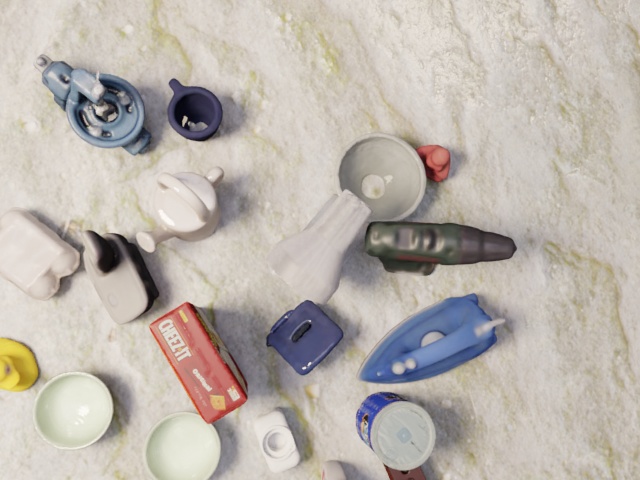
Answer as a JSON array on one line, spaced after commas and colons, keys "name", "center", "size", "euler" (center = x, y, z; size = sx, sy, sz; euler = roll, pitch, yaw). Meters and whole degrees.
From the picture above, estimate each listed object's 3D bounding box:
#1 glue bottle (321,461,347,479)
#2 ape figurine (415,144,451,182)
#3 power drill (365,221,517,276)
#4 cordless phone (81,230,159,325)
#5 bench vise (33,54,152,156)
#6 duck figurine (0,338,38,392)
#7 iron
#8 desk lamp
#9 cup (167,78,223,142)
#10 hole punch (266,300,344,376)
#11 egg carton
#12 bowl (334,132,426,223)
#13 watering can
[{"name": "glue bottle", "center": [0.029, 0.406, 0.903], "size": [0.037, 0.173, 0.078], "euler": [0, 82, -7]}, {"name": "ape figurine", "center": [0.209, -0.145, 1.046], "size": [0.076, 0.092, 0.078], "euler": [-35, 87, -10]}, {"name": "power drill", "center": [0.181, 0.013, 0.961], "size": [0.229, 0.208, 0.076], "euler": [5, 81, -6]}, {"name": "cordless phone", "center": [-0.328, 0.056, 0.901], "size": [0.094, 0.185, 0.147], "euler": [-31, 87, -10]}, {"name": "bench vise", "center": [-0.381, -0.226, 0.916], "size": [0.207, 0.219, 0.121], "euler": [20, 80, -4]}, {"name": "duck figurine", "center": [-0.508, 0.200, 0.907], "size": [0.104, 0.086, 0.077], "euler": [42, 79, 0]}, {"name": "iron", "center": [0.189, 0.185, 0.972], "size": [0.258, 0.141, 0.118], "euler": [-25, 86, -10]}, {"name": "desk lamp", "center": [0.009, 0.003, 0.937], "size": [0.118, 0.213, 0.203], "euler": [38, 79, 0]}, {"name": "cup", "center": [-0.222, -0.219, 0.999], "size": [0.092, 0.095, 0.118], "euler": [-36, 88, -11]}, {"name": "hole punch", "center": [-0.028, 0.165, 0.972], "size": [0.109, 0.091, 0.101], "euler": [-44, 89, -11]}, {"name": "egg carton", "center": [-0.478, 0.024, 0.945], "size": [0.150, 0.069, 0.107], "euler": [38, 79, -1]}, {"name": "bowl", "center": [0.103, -0.104, 1.035], "size": [0.167, 0.074, 0.167], "euler": [1, 82, -7]}, {"name": "watering can", "center": [-0.219, -0.052, 0.926], "size": [0.101, 0.194, 0.173], "euler": [20, 80, -4]}]
